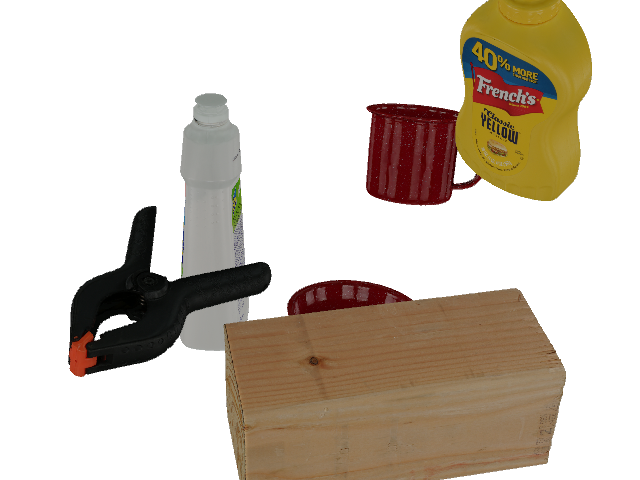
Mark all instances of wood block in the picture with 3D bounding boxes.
[{"bbox_3d":[0.044,0.102,0.710,0.206,0.090,0.091,-6,37,-10],"label":"wood block"}]

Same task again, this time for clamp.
[{"bbox_3d":[-0.130,0.034,0.777,0.120,0.039,0.171,28,38,27],"label":"clamp"}]

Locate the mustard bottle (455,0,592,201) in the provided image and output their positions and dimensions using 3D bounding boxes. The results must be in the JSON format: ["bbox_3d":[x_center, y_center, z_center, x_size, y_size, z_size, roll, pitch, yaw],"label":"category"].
[{"bbox_3d":[0.143,-0.116,0.751,0.096,0.191,0.058,35,62,28],"label":"mustard bottle"}]

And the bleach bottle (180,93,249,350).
[{"bbox_3d":[-0.101,-0.022,1.008,0.068,0.251,0.102,3,32,-1],"label":"bleach bottle"}]

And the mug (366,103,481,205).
[{"bbox_3d":[0.097,-0.079,0.992,0.117,0.081,0.093,8,15,13],"label":"mug"}]

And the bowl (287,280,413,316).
[{"bbox_3d":[0.040,0.106,1.259,0.162,0.055,0.162,4,24,-2],"label":"bowl"}]
